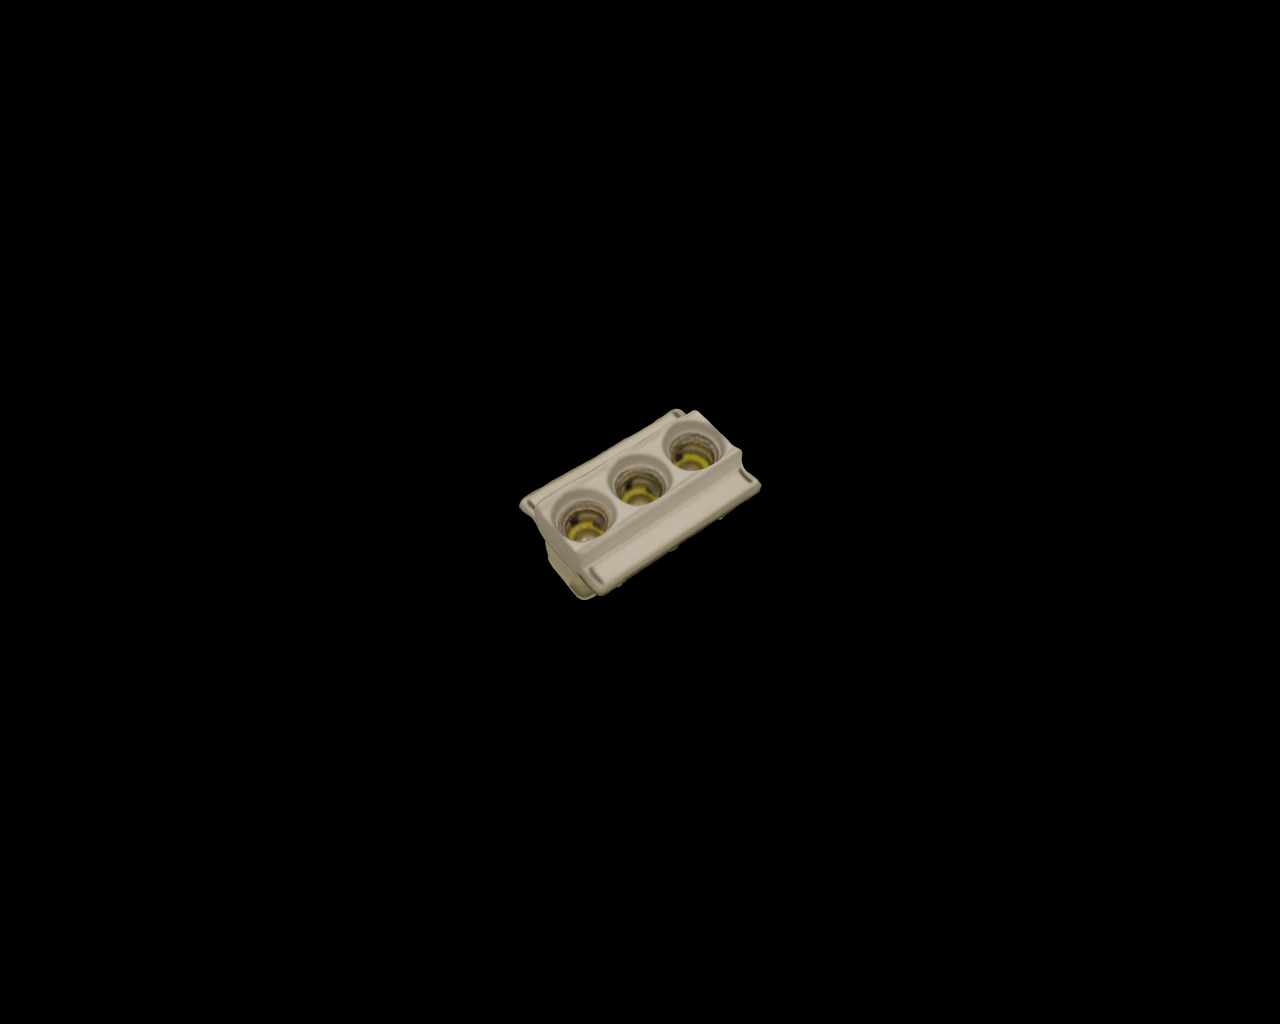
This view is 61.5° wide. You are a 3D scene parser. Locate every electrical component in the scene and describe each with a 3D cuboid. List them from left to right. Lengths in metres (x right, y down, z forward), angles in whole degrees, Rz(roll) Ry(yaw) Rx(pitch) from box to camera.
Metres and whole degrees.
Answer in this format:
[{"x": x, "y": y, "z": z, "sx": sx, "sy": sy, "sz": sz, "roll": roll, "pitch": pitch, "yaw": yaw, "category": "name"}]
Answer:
[{"x": 0.001, "y": -0.003, "z": 0.650, "sx": 0.121, "sy": 0.079, "sz": 0.063, "roll": -33, "pitch": -29, "yaw": -21, "category": "electrical component"}]
